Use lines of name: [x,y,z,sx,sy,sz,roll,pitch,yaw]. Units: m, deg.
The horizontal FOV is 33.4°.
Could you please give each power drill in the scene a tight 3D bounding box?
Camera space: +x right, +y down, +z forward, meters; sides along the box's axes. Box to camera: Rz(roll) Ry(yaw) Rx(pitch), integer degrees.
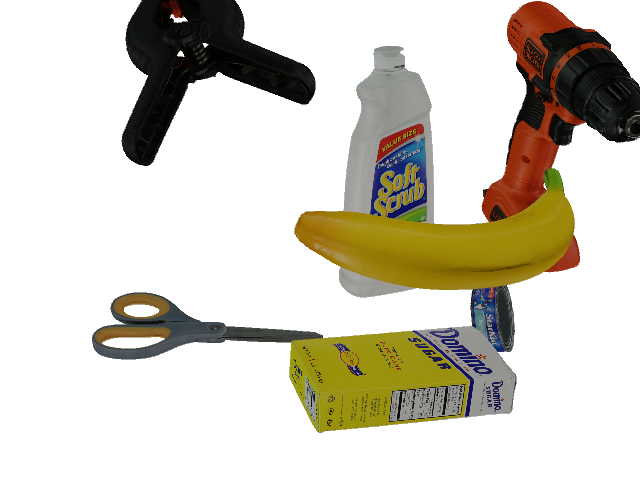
power drill: [0.186,-0.071,0.829,0.057,0.188,0.184,-2,34,-14]

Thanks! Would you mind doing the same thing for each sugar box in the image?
sugar box: [0.069,0.117,0.921,0.176,0.048,0.093,-6,26,-15]

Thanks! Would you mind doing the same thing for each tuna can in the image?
tuna can: [0.207,0.092,1.281,0.034,0.086,0.086,-7,-3,22]

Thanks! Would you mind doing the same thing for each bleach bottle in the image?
bleach bottle: [0.066,-0.072,1.096,0.102,0.251,0.068,-10,22,-16]

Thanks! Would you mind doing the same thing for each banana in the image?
banana: [0.081,0.000,0.614,0.197,0.037,0.070,-9,41,-32]

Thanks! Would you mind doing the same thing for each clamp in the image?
clamp: [-0.071,-0.121,0.681,0.120,0.171,0.039,-11,-42,-2]

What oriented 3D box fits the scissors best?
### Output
scissors: [-0.106,0.073,0.971,0.201,0.016,0.096,-6,34,-13]
